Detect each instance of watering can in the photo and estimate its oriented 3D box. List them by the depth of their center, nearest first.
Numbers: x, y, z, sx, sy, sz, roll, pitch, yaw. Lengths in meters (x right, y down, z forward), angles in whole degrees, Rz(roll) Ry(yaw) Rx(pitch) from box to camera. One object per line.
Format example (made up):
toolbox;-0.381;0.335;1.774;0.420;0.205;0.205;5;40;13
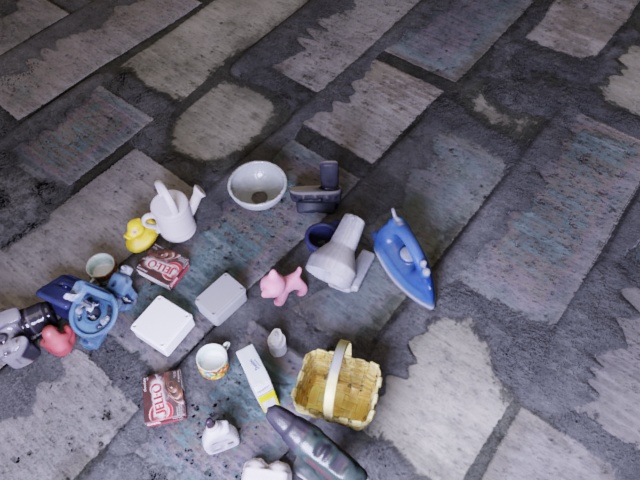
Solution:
watering can;-0.391;-0.091;1.522;0.100;0.194;0.173;32;62;20

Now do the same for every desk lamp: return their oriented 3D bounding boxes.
desk lamp;0.055;0.045;1.416;0.117;0.214;0.203;21;59;14

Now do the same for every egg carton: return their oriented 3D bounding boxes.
egg carton;-0.117;0.531;1.180;0.107;0.069;0.150;6;57;4

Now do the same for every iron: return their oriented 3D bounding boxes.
iron;0.232;0.042;1.459;0.119;0.141;0.257;-22;59;-13

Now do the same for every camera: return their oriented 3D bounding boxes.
camera;-0.711;0.211;1.380;0.137;0.101;0.143;-25;60;-15

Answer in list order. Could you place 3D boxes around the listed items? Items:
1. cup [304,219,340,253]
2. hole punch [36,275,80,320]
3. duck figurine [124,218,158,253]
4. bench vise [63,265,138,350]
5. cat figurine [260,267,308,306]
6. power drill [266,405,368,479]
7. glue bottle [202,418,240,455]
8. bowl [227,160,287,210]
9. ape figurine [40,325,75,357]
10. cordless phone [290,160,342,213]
cup;0.014;0.005;1.514;0.091;0.095;0.118;32;62;20
hole punch;-0.634;0.135;1.436;0.108;0.091;0.101;21;59;14
duck figurine;-0.487;-0.027;1.545;0.077;0.086;0.105;29;61;18
bench vise;-0.531;0.132;1.359;0.121;0.220;0.207;5;56;4
cat figurine;-0.096;0.108;1.433;0.128;0.118;0.067;-27;60;-16
power drill;-0.011;0.437;1.158;0.229;0.208;0.076;30;62;19
glue bottle;-0.217;0.405;1.203;0.078;0.173;0.037;-16;57;-10
bowl;-0.174;-0.142;1.626;0.167;0.075;0.167;0;56;1
ape figurine;-0.633;0.233;1.370;0.078;0.092;0.076;-16;57;-10
cordless phone;-0.012;-0.160;1.570;0.147;0.185;0.094;-4;56;-2
